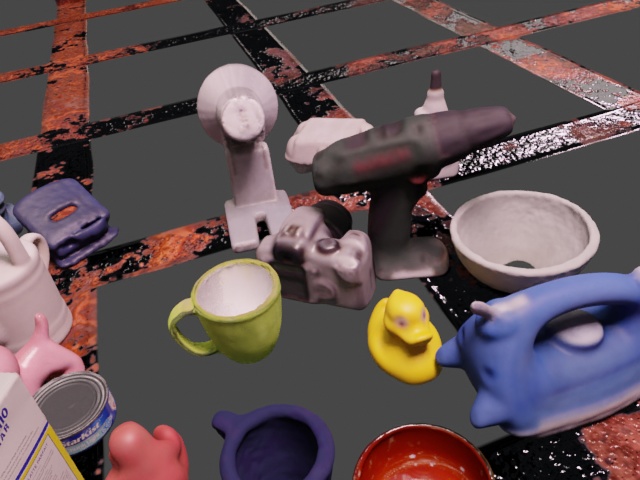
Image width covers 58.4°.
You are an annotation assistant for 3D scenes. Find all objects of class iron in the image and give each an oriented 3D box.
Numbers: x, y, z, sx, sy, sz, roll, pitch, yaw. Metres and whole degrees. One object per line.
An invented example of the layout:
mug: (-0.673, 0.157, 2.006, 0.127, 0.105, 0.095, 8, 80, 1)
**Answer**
iron: (0.245, 0.082, 0.540, 0.258, 0.142, 0.118, -15, 37, -9)

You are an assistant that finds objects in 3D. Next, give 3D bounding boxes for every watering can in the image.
watering can: (-0.369, 0.047, 0.654, 0.101, 0.194, 0.172, -13, 37, -6)

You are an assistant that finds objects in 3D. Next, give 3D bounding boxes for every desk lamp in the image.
desk lamp: (-0.102, -0.127, 0.819, 0.118, 0.214, 0.203, -13, 37, -7)

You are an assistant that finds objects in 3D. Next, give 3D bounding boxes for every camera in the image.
camera: (0.007, 0.003, 0.722, 0.142, 0.101, 0.137, 9, 40, 21)

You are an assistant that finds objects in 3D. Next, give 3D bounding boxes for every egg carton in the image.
egg carton: (0.020, -0.154, 0.952, 0.150, 0.069, 0.107, 5, 39, 16)

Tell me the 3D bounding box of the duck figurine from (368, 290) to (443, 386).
duck figurine: (0.088, 0.089, 0.605, 0.077, 0.086, 0.104, -18, 38, -13)

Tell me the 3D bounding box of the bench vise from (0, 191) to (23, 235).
bench vise: (-0.534, -0.046, 0.784, 0.121, 0.220, 0.207, 6, 39, 18)

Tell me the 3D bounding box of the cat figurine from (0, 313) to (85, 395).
cat figurine: (-0.324, 0.132, 0.596, 0.067, 0.118, 0.128, 12, 41, 24)

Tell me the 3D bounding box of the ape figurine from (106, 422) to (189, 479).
ape figurine: (-0.157, 0.194, 0.505, 0.078, 0.092, 0.075, -28, 41, -25)

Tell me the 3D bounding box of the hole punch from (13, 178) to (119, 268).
hole punch: (-0.370, -0.029, 0.839, 0.100, 0.091, 0.109, 21, 46, 33)

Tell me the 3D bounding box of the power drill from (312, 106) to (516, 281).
power drill: (0.110, -0.054, 0.689, 0.229, 0.209, 0.075, -5, 37, 3)

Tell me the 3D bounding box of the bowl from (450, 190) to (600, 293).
bowl: (0.240, 0.013, 0.688, 0.167, 0.075, 0.167, -5, 37, 4)

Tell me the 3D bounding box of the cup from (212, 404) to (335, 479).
cup: (-0.040, 0.196, 0.480, 0.117, 0.095, 0.092, 19, 45, 31)

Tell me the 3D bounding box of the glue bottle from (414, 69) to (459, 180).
glue bottle: (0.172, -0.172, 0.862, 0.078, 0.173, 0.037, -8, 37, 0)
